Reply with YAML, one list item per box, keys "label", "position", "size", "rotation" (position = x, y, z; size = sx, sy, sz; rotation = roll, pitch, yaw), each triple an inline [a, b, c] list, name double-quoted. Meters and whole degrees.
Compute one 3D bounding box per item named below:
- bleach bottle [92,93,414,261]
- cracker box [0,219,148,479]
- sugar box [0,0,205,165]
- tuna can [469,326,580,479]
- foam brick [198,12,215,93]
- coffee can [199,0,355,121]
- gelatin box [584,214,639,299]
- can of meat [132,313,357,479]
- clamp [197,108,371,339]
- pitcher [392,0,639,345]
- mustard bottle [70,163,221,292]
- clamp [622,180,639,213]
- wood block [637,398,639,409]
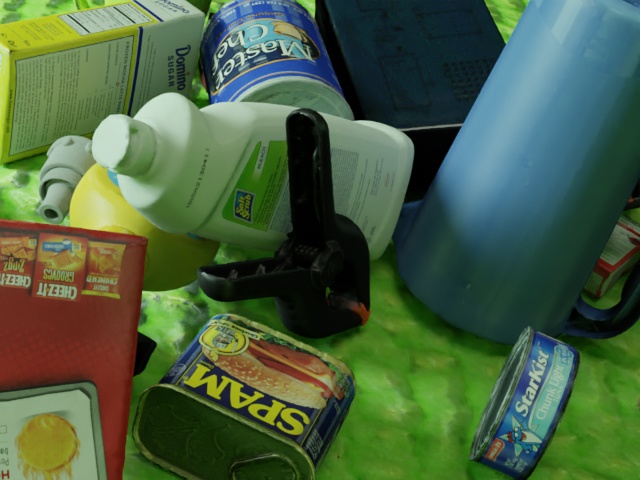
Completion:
- label: "bleach bottle"
  position: [-0.037, -0.046, 0.658]
  size: [0.068, 0.102, 0.250]
  rotation: [16, 3, 35]
- label: "cracker box"
  position: [-0.164, 0.097, 0.433]
  size: [0.164, 0.072, 0.213]
  rotation: [7, 77, -13]
- label: "sugar box"
  position: [-0.170, -0.124, 0.794]
  size: [0.048, 0.093, 0.175]
  rotation: [37, 40, 25]
- label: "tuna can"
  position: [0.120, 0.096, 0.624]
  size: [0.034, 0.086, 0.086]
  rotation: [24, 36, 6]
- label: "foam brick"
  position: [-0.060, -0.157, 0.915]
  size: [0.078, 0.053, 0.051]
  rotation: [4, 38, -16]
- label: "coffee can"
  position: [-0.036, -0.114, 0.826]
  size: [0.102, 0.103, 0.140]
  rotation: [4, 37, -17]
- label: "gelatin box"
  position: [0.209, 0.002, 0.833]
  size: [0.073, 0.030, 0.089]
  rotation: [34, 38, 24]
- label: "can of meat"
  position: [-0.038, 0.094, 0.590]
  size: [0.102, 0.057, 0.083]
  rotation: [24, 34, 9]
- label: "clamp"
  position: [-0.004, 0.001, 0.640]
  size: [0.039, 0.120, 0.171]
  rotation: [27, -6, 28]
- label: "pitcher"
  position: [0.162, -0.053, 0.706]
  size: [0.149, 0.243, 0.145]
  rotation: [5, 35, -26]
- label: "mustard bottle"
  position: [-0.106, -0.018, 0.685]
  size: [0.096, 0.058, 0.191]
  rotation: [36, 28, -5]
- label: "clamp"
  position: [0.281, -0.050, 0.825]
  size: [0.165, 0.036, 0.209]
  rotation: [-9, 4, 35]
- label: "wood block"
  position: [0.305, 0.135, 0.643]
  size: [0.090, 0.091, 0.206]
  rotation: [-9, 44, -30]
